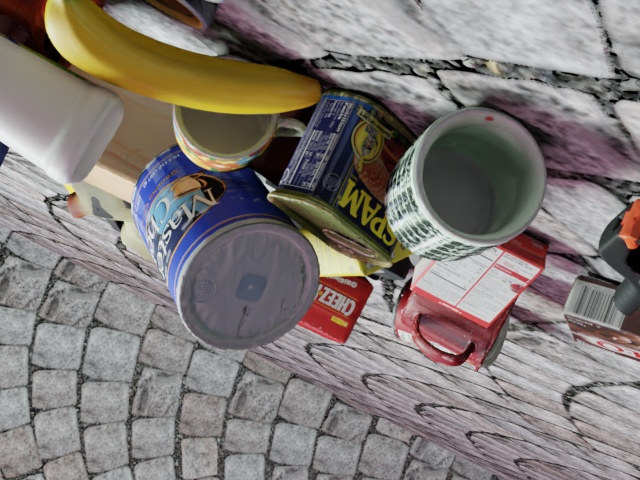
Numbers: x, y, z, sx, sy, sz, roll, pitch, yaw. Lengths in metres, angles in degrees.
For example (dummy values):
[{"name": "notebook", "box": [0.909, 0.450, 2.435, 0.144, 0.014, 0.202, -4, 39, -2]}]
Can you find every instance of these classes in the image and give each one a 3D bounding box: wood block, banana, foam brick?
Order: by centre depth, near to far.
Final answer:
[{"name": "banana", "box": [-0.093, -0.111, 0.665, 0.197, 0.037, 0.070, 18, 159, -36]}, {"name": "foam brick", "box": [-0.005, -0.058, 0.789, 0.051, 0.053, 0.078, 13, 164, 48]}, {"name": "wood block", "box": [-0.187, -0.101, 0.889, 0.206, 0.090, 0.091, 25, 169, 1]}]

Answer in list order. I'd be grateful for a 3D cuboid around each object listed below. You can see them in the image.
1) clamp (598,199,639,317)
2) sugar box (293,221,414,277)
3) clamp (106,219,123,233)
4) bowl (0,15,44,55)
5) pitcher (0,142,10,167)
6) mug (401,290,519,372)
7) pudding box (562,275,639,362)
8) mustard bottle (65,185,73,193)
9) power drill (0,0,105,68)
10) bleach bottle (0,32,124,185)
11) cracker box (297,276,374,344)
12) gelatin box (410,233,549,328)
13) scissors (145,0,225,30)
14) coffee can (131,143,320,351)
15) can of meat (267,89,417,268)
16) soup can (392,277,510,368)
[{"name": "clamp", "box": [0.224, 0.023, 0.704, 0.120, 0.039, 0.171, 4, 153, 45]}, {"name": "sugar box", "box": [-0.006, 0.001, 0.876, 0.177, 0.048, 0.093, -6, -170, 44]}, {"name": "clamp", "box": [-0.246, -0.089, 1.094, 0.210, 0.036, 0.165, 31, 141, -11]}, {"name": "bowl", "box": [-0.286, -0.133, 0.788, 0.162, 0.162, 0.055, 28, 127, -13]}, {"name": "pitcher", "box": [-0.353, -0.072, 0.975, 0.144, 0.243, 0.149, 33, 167, -34]}, {"name": "mug", "box": [0.118, 0.063, 0.929, 0.081, 0.117, 0.093, 28, 138, 10]}, {"name": "pudding box", "box": [0.256, 0.072, 0.848, 0.114, 0.039, 0.090, 20, 168, 25]}, {"name": "mustard bottle", "box": [-0.244, -0.069, 1.229, 0.096, 0.058, 0.192, 29, 168, -10]}, {"name": "power drill", "box": [-0.227, -0.187, 0.675, 0.187, 0.057, 0.185, 31, 171, -11]}, {"name": "bleach bottle", "box": [-0.251, -0.127, 0.689, 0.250, 0.068, 0.102, 31, 178, -6]}, {"name": "cracker box", "box": [-0.042, 0.026, 1.089, 0.164, 0.072, 0.214, 27, -178, -6]}, {"name": "gelatin box", "box": [0.123, 0.021, 0.832, 0.073, 0.030, 0.089, 26, 135, -8]}, {"name": "scissors", "box": [-0.129, -0.180, 0.598, 0.201, 0.016, 0.096, 33, 165, -36]}, {"name": "coffee can", "box": [-0.072, 0.000, 0.781, 0.102, 0.103, 0.140, 33, -169, -35]}, {"name": "can of meat", "box": [0.024, -0.041, 0.721, 0.058, 0.084, 0.102, 14, 164, 43]}, {"name": "soup can", "box": [0.133, 0.083, 1.087, 0.102, 0.068, 0.068, 19, 167, 27]}]
